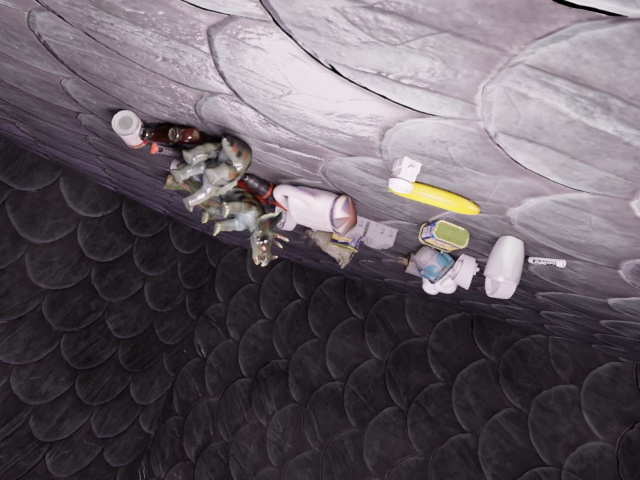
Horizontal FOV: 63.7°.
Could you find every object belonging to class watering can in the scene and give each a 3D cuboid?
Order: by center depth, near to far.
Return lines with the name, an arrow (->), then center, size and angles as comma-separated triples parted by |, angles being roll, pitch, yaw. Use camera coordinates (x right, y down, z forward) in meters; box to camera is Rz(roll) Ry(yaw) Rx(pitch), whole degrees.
watering can -> 0.004, -0.072, 1.440 | 0.225, 0.105, 0.343 | 16, -11, 25

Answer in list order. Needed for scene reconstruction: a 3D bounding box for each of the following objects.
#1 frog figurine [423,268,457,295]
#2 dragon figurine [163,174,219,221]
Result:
frog figurine -> 0.396, 0.125, 1.709 | 0.136, 0.123, 0.160 | -46, -8, 18
dragon figurine -> -0.392, -0.160, 1.819 | 0.411, 0.124, 0.239 | 12, -19, 32
